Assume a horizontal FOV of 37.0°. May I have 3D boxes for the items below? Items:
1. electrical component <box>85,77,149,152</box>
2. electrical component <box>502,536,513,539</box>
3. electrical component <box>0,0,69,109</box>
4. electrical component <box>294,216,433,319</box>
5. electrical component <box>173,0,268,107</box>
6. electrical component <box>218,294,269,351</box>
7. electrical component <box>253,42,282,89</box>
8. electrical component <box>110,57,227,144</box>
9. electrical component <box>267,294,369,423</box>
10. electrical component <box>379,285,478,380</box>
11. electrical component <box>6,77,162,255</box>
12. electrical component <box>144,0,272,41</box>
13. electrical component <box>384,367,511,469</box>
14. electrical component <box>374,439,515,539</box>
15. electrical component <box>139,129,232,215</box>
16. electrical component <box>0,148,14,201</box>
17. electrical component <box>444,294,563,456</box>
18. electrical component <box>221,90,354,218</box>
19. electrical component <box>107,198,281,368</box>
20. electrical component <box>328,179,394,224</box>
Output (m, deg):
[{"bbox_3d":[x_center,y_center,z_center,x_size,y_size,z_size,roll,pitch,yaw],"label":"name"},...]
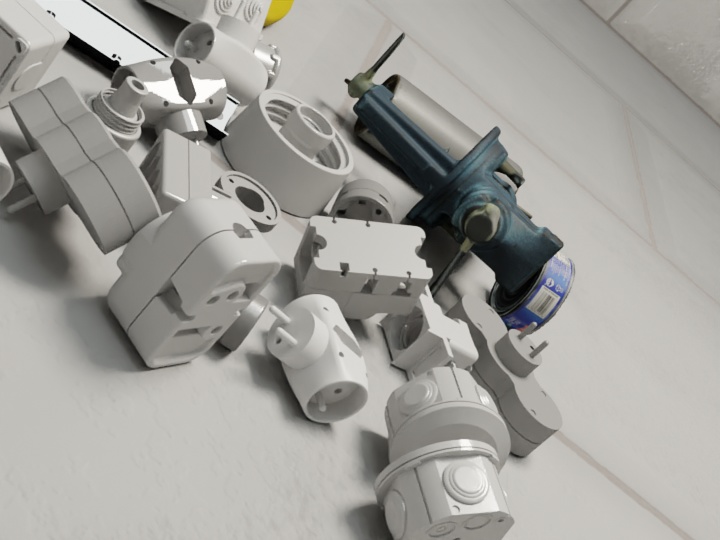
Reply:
[{"bbox_3d":[-0.168,-0.104,0.732,0.043,0.062,0.043,34,27,-20],"label":"electrical component"},{"bbox_3d":[0.104,0.199,0.702,0.061,0.035,0.035,34,27,-24],"label":"electrical component"},{"bbox_3d":[-0.248,-0.160,0.701,0.096,0.061,0.061,43,26,-2],"label":"electrical component"},{"bbox_3d":[0.000,0.000,0.802,0.089,0.055,0.050,5,52,-18],"label":"electrical component"},{"bbox_3d":[-0.110,-0.190,0.913,0.044,0.079,0.077,24,-3,34],"label":"electrical component"},{"bbox_3d":[-0.088,0.023,0.686,0.046,0.040,0.040,35,27,-6],"label":"electrical component"},{"bbox_3d":[-0.105,-0.189,0.974,0.062,0.048,0.048,19,34,-30],"label":"electrical component"},{"bbox_3d":[-0.138,-0.116,0.809,0.077,0.043,0.079,-11,79,-43],"label":"electrical component"},{"bbox_3d":[-0.034,0.050,0.703,0.079,0.043,0.077,44,18,-46],"label":"electrical component"},{"bbox_3d":[0.055,0.055,0.840,0.064,0.042,0.081,29,30,-35],"label":"electrical component"},{"bbox_3d":[-0.182,-0.057,0.647,0.138,0.074,0.052,47,-21,37],"label":"electrical component"},{"bbox_3d":[-0.139,-0.251,0.976,0.100,0.048,0.100,30,17,29],"label":"electrical component"},{"bbox_3d":[0.056,0.109,0.719,0.080,0.080,0.051,31,23,-26],"label":"electrical component"},{"bbox_3d":[0.052,0.143,0.661,0.080,0.080,0.051,21,39,-39],"label":"electrical component"},{"bbox_3d":[-0.113,-0.044,0.740,0.076,0.047,0.083,26,29,-26],"label":"electrical component"},{"bbox_3d":[-0.235,-0.077,0.617,0.043,0.043,0.081,4,46,-53],"label":"electrical component"},{"bbox_3d":[0.122,0.073,0.871,0.052,0.073,0.138,12,40,-48],"label":"electrical component"},{"bbox_3d":[-0.054,-0.103,0.898,0.108,0.060,0.108,34,27,-20],"label":"electrical component"},{"bbox_3d":[-0.100,0.004,0.629,0.059,0.095,0.054,53,27,19],"label":"electrical component"},{"bbox_3d":[0.002,-0.045,0.900,0.055,0.055,0.047,38,23,-12],"label":"electrical component"}]
